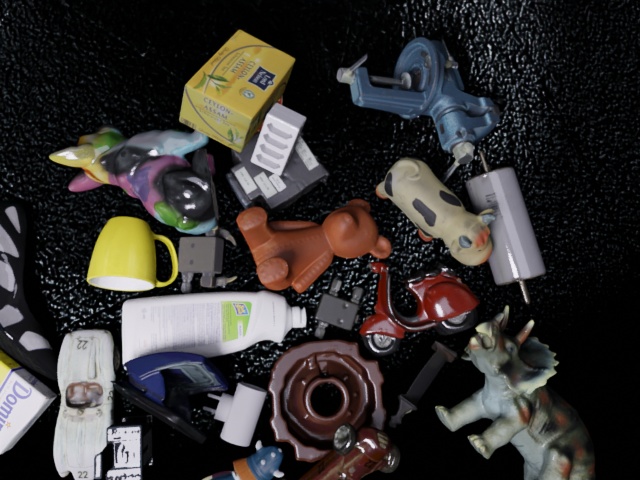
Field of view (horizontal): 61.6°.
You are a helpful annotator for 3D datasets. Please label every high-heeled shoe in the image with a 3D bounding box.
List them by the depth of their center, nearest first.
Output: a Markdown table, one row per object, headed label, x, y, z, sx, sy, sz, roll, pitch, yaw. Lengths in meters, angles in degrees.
| label | x | y | z | sx | sy | sz | roll | pitch | yaw |
| --- | --- | --- | --- | --- | --- | --- | --- | --- | --- |
| high-heeled shoe | -0.411 | 0.066 | 0.757 | 0.248 | 0.086 | 0.145 | 54 | 49 | -15 |

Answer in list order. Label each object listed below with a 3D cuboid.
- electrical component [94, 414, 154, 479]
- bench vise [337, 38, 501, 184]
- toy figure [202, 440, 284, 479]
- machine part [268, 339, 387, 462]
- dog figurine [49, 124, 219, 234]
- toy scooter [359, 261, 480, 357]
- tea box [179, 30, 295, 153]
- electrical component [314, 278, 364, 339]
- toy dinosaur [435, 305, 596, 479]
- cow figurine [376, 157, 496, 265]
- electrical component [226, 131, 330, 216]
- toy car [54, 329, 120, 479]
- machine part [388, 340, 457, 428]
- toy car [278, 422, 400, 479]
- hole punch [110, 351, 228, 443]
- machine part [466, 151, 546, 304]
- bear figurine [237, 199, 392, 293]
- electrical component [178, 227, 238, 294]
| label | x | y | z | sx | sy | sz | roll | pitch | yaw |
| --- | --- | --- | --- | --- | --- | --- | --- | --- | --- |
| electrical component | -0.254 | 0.275 | 0.704 | 0.048 | 0.119 | 0.075 | -3 | 80 | -6 |
| bench vise | 0.141 | -0.210 | 0.801 | 0.240 | 0.129 | 0.223 | 2 | 74 | -23 |
| toy figure | -0.117 | 0.337 | 0.741 | 0.154 | 0.058 | 0.064 | -32 | 93 | -14 |
| machine part | 0.009 | 0.226 | 0.770 | 0.179 | 0.056 | 0.179 | 1 | 81 | -5 |
| dog figurine | -0.256 | -0.086 | 0.754 | 0.219 | 0.108 | 0.191 | -7 | 61 | -4 |
| toy scooter | 0.138 | 0.084 | 0.795 | 0.184 | 0.075 | 0.135 | -17 | 85 | -3 |
| tea box | -0.112 | -0.211 | 0.751 | 0.098 | 0.068 | 0.170 | 26 | 47 | -3 |
| electrical component | 0.027 | 0.108 | 0.805 | 0.063 | 0.021 | 0.094 | 21 | 80 | -4 |
| toy dinosaur | 0.315 | 0.276 | 0.770 | 0.192 | 0.131 | 0.404 | -39 | 94 | -9 |
| cow figurine | 0.177 | -0.043 | 0.789 | 0.085 | 0.127 | 0.195 | -43 | 86 | -7 |
| electrical component | -0.071 | -0.105 | 0.806 | 0.134 | 0.058 | 0.115 | -30 | 84 | -9 |
| toy car | -0.319 | 0.223 | 0.735 | 0.073 | 0.056 | 0.201 | 0 | 82 | -6 |
| machine part | 0.144 | 0.210 | 0.775 | 0.039 | 0.084 | 0.139 | 35 | 83 | 23 |
| toy car | 0.018 | 0.317 | 0.714 | 0.089 | 0.053 | 0.202 | 32 | 114 | -26 |
| hole punch | -0.193 | 0.194 | 0.708 | 0.116 | 0.142 | 0.092 | 17 | 64 | 21 |
| machine part | 0.283 | -0.021 | 0.821 | 0.079 | 0.079 | 0.243 | -14 | 85 | -8 |
| bear figurine | -0.001 | -0.001 | 0.765 | 0.196 | 0.131 | 0.120 | -20 | 69 | -2 |
| electrical component | -0.164 | 0.026 | 0.787 | 0.078 | 0.045 | 0.102 | -7 | 79 | 21 |
